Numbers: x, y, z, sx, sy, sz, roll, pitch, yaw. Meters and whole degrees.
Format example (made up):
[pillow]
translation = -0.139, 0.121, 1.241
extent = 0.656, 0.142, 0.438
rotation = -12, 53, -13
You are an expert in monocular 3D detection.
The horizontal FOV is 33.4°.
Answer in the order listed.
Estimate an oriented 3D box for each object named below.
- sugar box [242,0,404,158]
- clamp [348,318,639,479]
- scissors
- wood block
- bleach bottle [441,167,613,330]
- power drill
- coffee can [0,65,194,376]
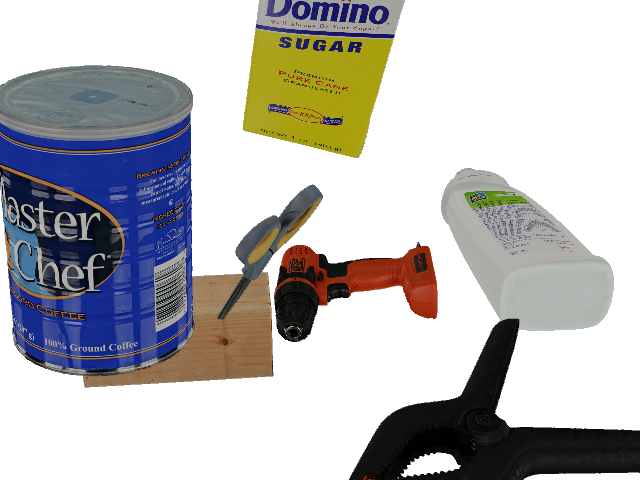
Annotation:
[sugar box]
translation = 0.001, -0.132, 0.730
extent = 0.093, 0.048, 0.176
rotation = 13, -30, 0
[clamp]
translation = 0.100, 0.119, 0.676
extent = 0.209, 0.036, 0.165
rotation = -16, 33, -22
[scissors]
translation = -0.065, 0.026, 0.924
extent = 0.202, 0.016, 0.096
rotation = -50, -12, 35
[wood block]
translation = -0.158, 0.098, 1.183
extent = 0.206, 0.091, 0.090
rotation = -2, 25, -4
[bleach bottle]
translation = 0.177, -0.007, 0.993
extent = 0.102, 0.068, 0.251
rotation = -2, 27, -8
[power drill]
translation = 0.040, 0.058, 1.240
extent = 0.187, 0.057, 0.184
rotation = -1, 28, 2
[coffee can]
translation = -0.120, -0.013, 0.579
extent = 0.103, 0.140, 0.103
rotation = 2, 26, -1
